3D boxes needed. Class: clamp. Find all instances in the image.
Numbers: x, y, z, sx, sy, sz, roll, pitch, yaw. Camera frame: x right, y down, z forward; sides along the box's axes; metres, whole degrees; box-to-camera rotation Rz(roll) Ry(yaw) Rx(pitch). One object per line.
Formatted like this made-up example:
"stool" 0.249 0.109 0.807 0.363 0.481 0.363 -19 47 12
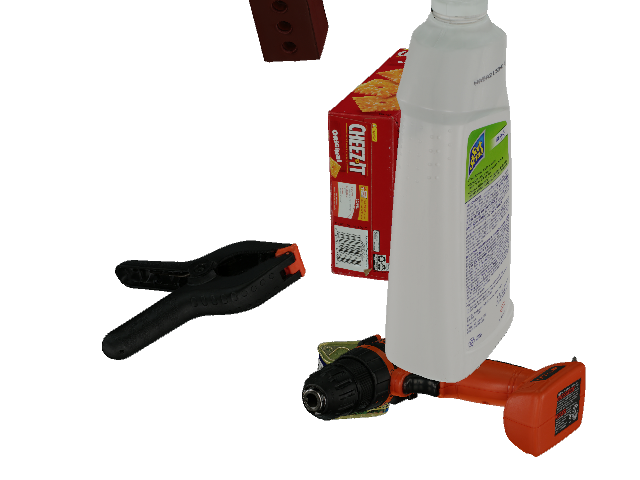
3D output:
"clamp" -0.099 0.044 0.864 0.172 0.039 0.120 -13 38 14

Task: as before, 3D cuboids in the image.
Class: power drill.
"power drill" 0.101 0.118 0.851 0.188 0.057 0.184 10 16 34

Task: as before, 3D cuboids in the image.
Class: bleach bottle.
"bleach bottle" 0.083 -0.039 0.649 0.068 0.251 0.102 17 37 26

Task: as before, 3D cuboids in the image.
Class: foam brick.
"foam brick" -0.027 -0.201 0.927 0.053 0.051 0.078 -1 -41 13

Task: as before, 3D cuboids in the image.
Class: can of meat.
"can of meat" 0.044 0.178 1.362 0.102 0.084 0.057 -1 24 -17

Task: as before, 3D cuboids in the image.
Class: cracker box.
"cracker box" 0.077 -0.080 1.045 0.072 0.164 0.213 9 28 21
